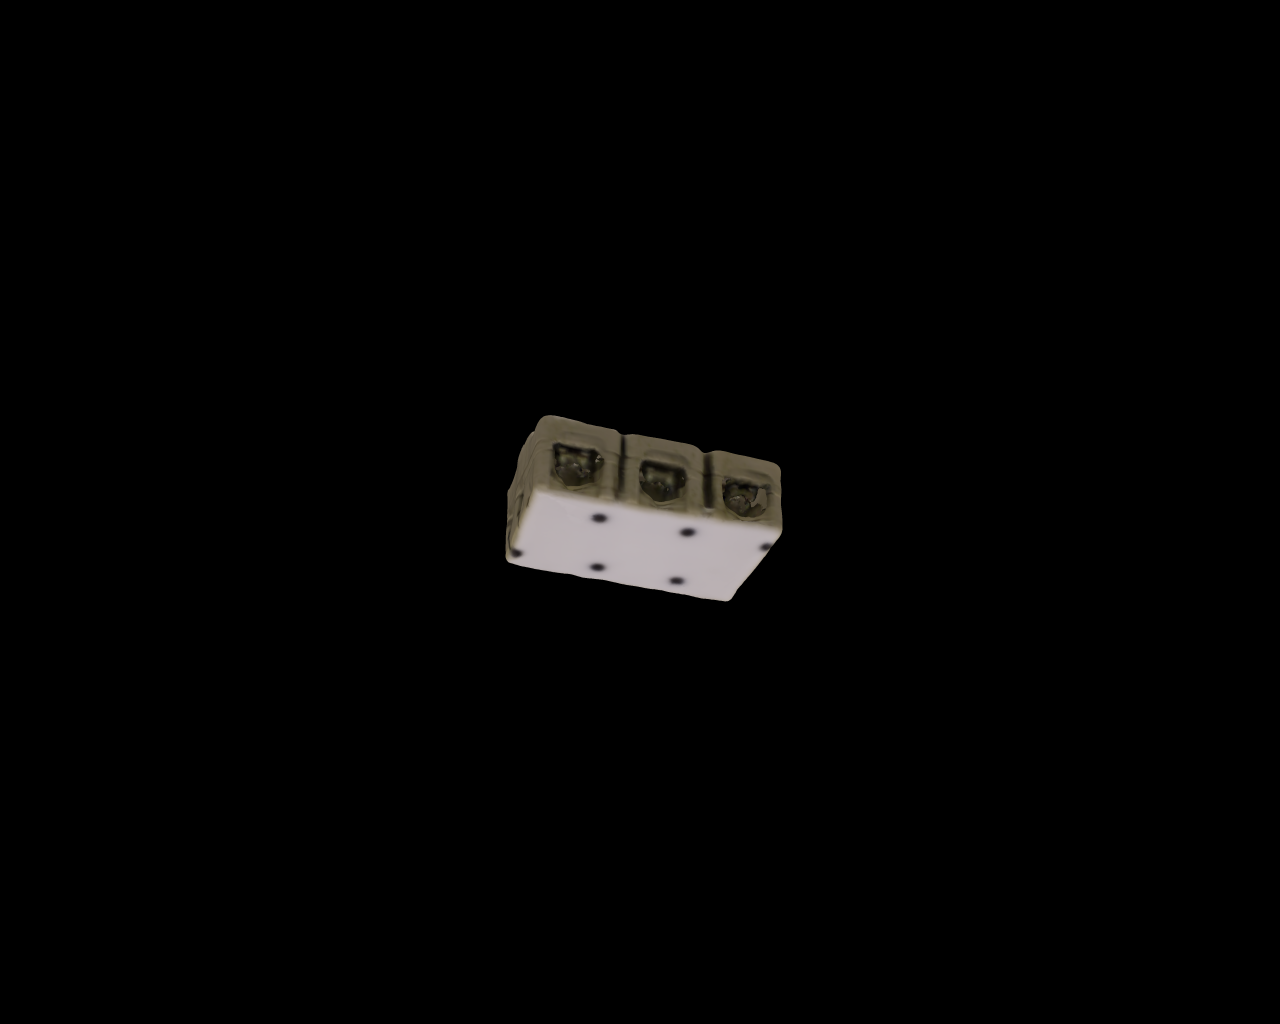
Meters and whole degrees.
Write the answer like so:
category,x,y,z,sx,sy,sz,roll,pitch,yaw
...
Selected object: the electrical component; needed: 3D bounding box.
category,x,y,z,sx,sy,sz,roll,pitch,yaw
electrical component,0.001,-0.003,0.650,0.150,0.062,0.089,11,-35,-16
